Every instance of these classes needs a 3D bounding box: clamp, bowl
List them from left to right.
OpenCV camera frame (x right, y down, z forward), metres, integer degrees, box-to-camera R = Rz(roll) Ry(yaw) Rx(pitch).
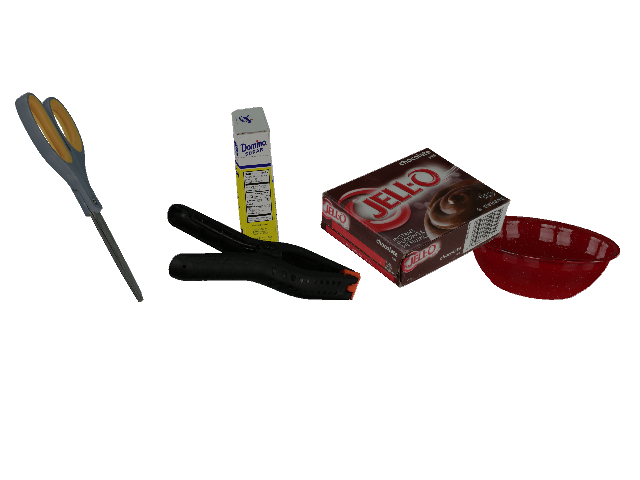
[{"bbox_3d":[-0.061,0.024,1.076,0.210,0.036,0.164,18,19,-7],"label":"clamp"},{"bbox_3d":[0.227,0.021,1.118,0.162,0.055,0.162,5,17,-2],"label":"bowl"}]

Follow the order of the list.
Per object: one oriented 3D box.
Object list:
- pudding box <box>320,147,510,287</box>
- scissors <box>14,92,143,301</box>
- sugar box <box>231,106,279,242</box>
[{"bbox_3d":[0.070,-0.020,0.798,0.113,0.039,0.090,-23,46,-34],"label":"pudding box"},{"bbox_3d":[-0.205,-0.046,0.944,0.016,0.201,0.096,-25,23,10],"label":"scissors"},{"bbox_3d":[-0.079,-0.063,1.291,0.048,0.176,0.093,-9,25,-5],"label":"sugar box"}]
